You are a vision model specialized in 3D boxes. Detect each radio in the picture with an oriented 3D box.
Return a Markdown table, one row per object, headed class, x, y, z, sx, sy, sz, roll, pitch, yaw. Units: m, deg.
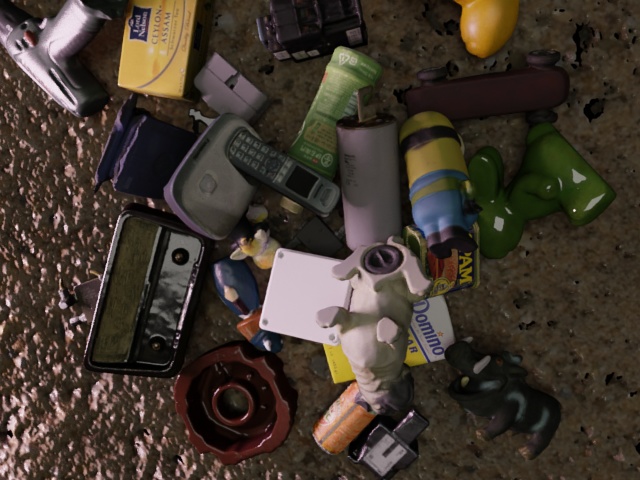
| class | x | y | z | sx | sy | sz | roll | pitch | yaw |
| --- | --- | --- | --- | --- | --- | --- | --- | --- | --- |
| radio | -0.235 | 0.074 | 0.751 | 0.131 | 0.073 | 0.229 | 14 | 99 | -17 |

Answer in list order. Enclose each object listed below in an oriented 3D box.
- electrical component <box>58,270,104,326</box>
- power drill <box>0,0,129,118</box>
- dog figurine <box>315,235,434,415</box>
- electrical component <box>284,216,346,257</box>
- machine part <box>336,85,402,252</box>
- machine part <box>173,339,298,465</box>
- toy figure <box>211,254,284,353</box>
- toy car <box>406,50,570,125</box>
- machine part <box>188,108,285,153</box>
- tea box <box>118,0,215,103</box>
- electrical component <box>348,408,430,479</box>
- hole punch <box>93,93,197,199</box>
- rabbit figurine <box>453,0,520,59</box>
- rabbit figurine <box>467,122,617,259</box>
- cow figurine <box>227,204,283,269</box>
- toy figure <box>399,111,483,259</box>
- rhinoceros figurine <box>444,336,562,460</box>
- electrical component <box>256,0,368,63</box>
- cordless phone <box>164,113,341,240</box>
| class | x | y | z | sx | sy | sz | roll | pitch | yaw |
| --- | --- | --- | --- | --- | --- | --- | --- | --- | --- |
| electrical component | -0.339 | 0.084 | 0.799 | 0.102 | 0.045 | 0.078 | -13 | 92 | 9 |
| power drill | -0.357 | -0.294 | 0.714 | 0.207 | 0.086 | 0.232 | -34 | 96 | 35 |
| dog figurine | 0.085 | 0.111 | 0.680 | 0.121 | 0.190 | 0.172 | 20 | 58 | 33 |
| electrical component | -0.002 | -0.002 | 0.756 | 0.094 | 0.021 | 0.063 | -42 | 89 | 11 |
| machine part | 0.064 | -0.071 | 0.686 | 0.079 | 0.079 | 0.242 | -2 | 117 | 8 |
| machine part | -0.121 | 0.232 | 0.780 | 0.179 | 0.056 | 0.179 | 1 | 96 | 9 |
| toy figure | -0.101 | 0.093 | 0.760 | 0.058 | 0.064 | 0.154 | -19 | 98 | 49 |
| toy car | 0.213 | -0.187 | 0.692 | 0.202 | 0.053 | 0.089 | -6 | 116 | 10 |
| machine part | -0.115 | -0.133 | 0.738 | 0.139 | 0.084 | 0.039 | 28 | 75 | -4 |
| tea box | -0.207 | -0.281 | 0.733 | 0.098 | 0.068 | 0.169 | 10 | 98 | 6 |
| electrical component | 0.102 | 0.280 | 0.758 | 0.075 | 0.048 | 0.119 | 37 | 99 | 2 |
| hole punch | -0.237 | -0.116 | 0.734 | 0.092 | 0.116 | 0.142 | 28 | 99 | -4 |
| rabbit figurine | 0.192 | -0.318 | 0.667 | 0.162 | 0.122 | 0.173 | -33 | 105 | 0 |
| rabbit figurine | 0.251 | -0.052 | 0.673 | 0.159 | 0.121 | 0.170 | 48 | 114 | 4 |
| cow figurine | -0.118 | -0.029 | 0.730 | 0.068 | 0.098 | 0.167 | -43 | 84 | 10 |
| toy figure | 0.142 | -0.071 | 0.639 | 0.082 | 0.089 | 0.180 | -8 | 60 | 12 |
| rhinoceros figurine | 0.236 | 0.201 | 0.698 | 0.190 | 0.073 | 0.112 | 35 | 100 | -14 |
| electrical component | -0.009 | -0.272 | 0.683 | 0.134 | 0.115 | 0.058 | -11 | 92 | 7 |
| cordless phone | -0.078 | -0.053 | 0.653 | 0.184 | 0.088 | 0.146 | 28 | 64 | 0 |
